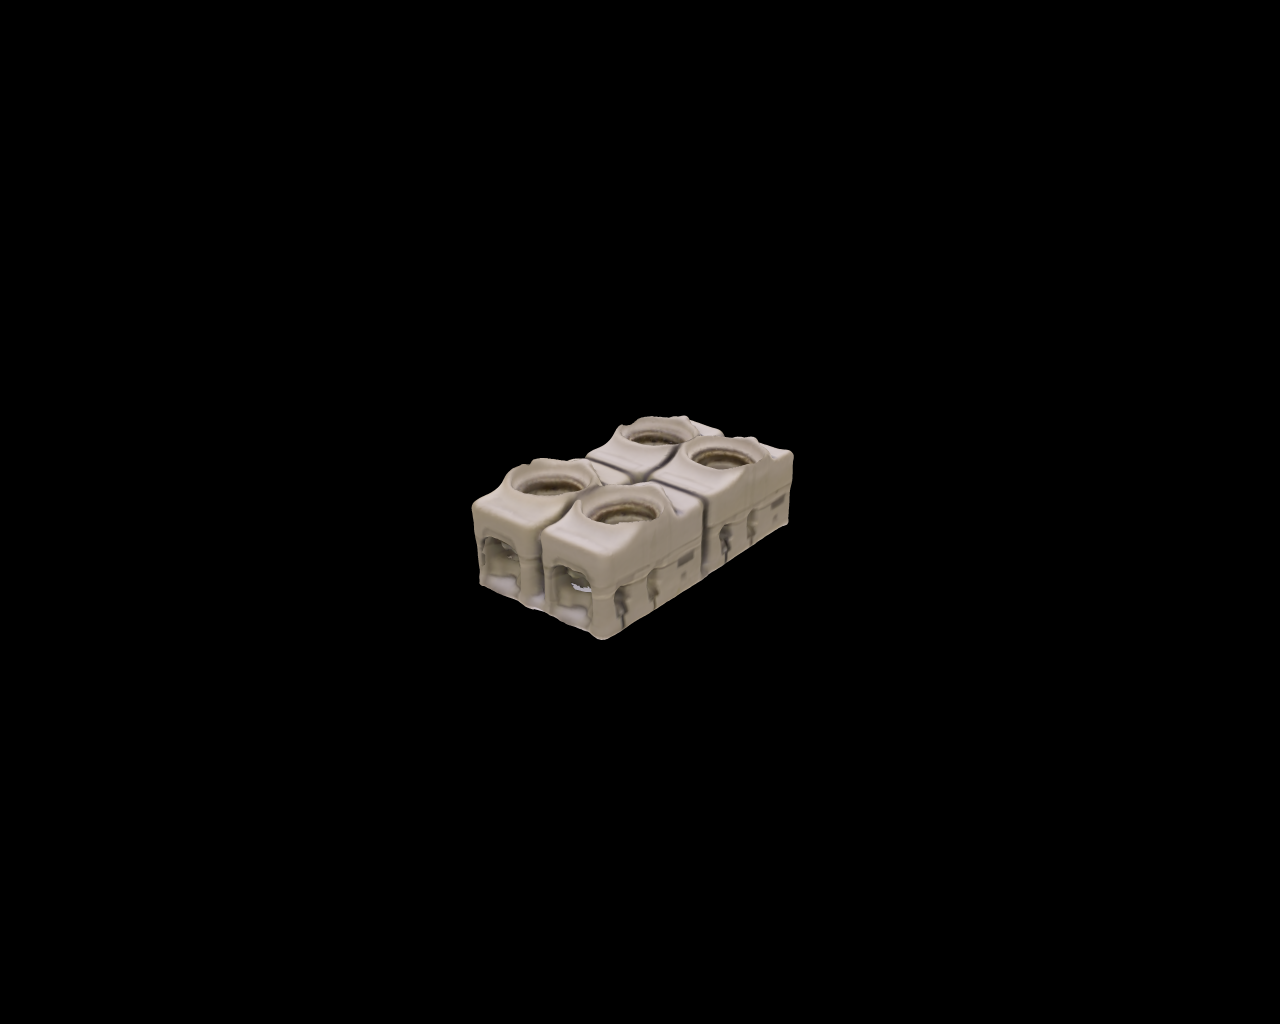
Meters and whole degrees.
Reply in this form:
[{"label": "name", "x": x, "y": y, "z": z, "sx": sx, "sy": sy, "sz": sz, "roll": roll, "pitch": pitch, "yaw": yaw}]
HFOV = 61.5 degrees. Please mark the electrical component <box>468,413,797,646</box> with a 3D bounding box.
[{"label": "electrical component", "x": 0.001, "y": -0.003, "z": 0.650, "sx": 0.105, "sy": 0.060, "sz": 0.186, "roll": 21, "pitch": 33, "yaw": 36}]
